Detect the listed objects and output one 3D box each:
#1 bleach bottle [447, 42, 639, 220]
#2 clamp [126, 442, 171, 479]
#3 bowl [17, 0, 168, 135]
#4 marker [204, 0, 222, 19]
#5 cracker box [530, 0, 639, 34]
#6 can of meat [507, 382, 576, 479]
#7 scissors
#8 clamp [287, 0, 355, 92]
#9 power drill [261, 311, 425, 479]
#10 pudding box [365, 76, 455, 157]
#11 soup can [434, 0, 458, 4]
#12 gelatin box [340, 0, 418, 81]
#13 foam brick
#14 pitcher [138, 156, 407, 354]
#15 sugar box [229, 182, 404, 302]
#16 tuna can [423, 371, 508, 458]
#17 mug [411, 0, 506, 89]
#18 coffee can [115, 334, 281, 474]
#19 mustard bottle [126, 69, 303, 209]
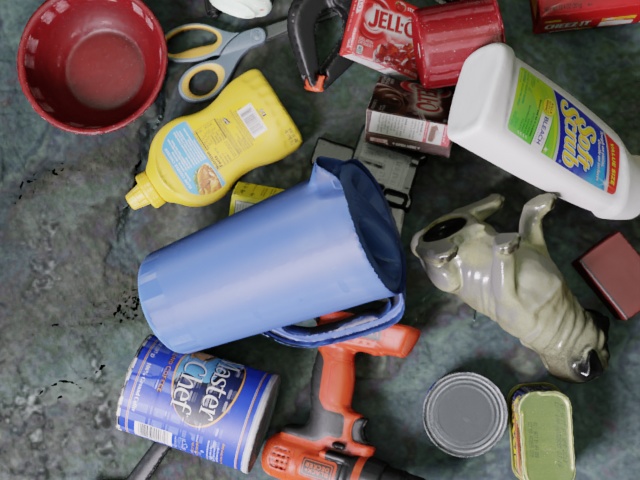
[{"bbox_3d":[0.244,-0.093,1.045,0.250,0.068,0.102,24,74,-26],"label":"bleach bottle"},{"bbox_3d":[-0.196,0.294,1.108,0.171,0.039,0.120,-32,78,5],"label":"clamp"},{"bbox_3d":[-0.236,-0.187,1.139,0.162,0.055,0.162,0,85,5],"label":"bowl"},{"bbox_3d":[-0.125,-0.299,1.157,0.020,0.020,0.121,-12,85,3],"label":"marker"},{"bbox_3d":[0.292,-0.331,1.099,0.164,0.072,0.214,-6,85,4],"label":"cracker box"},{"bbox_3d":[0.220,0.195,1.059,0.057,0.084,0.102,-3,86,4],"label":"can of meat"},{"bbox_3d":[-0.073,-0.199,1.147,0.202,0.016,0.096,-3,87,4],"label":"scissors"},{"bbox_3d":[0.010,-0.262,1.112,0.164,0.036,0.210,20,92,-23],"label":"clamp"},{"bbox_3d":[0.044,0.172,1.074,0.185,0.057,0.187,13,84,19],"label":"power drill"},{"bbox_3d":[0.095,-0.127,1.081,0.090,0.113,0.039,11,119,6],"label":"pudding box"},{"bbox_3d":[0.154,-0.297,1.110,0.068,0.068,0.102,37,89,6],"label":"soup can"},{"bbox_3d":[0.070,-0.214,1.107,0.089,0.030,0.073,17,86,-31],"label":"gelatin box"},{"bbox_3d":[0.301,0.036,1.080,0.051,0.053,0.078,-38,85,1],"label":"foam brick"},{"bbox_3d":[-0.043,0.033,1.024,0.243,0.144,0.149,-21,74,20],"label":"pitcher"},{"bbox_3d":[-0.007,0.001,1.097,0.176,0.048,0.093,10,116,3],"label":"sugar box"},{"bbox_3d":[0.147,0.177,1.091,0.086,0.033,0.086,0,86,5],"label":"tuna can"},{"bbox_3d":[0.138,-0.193,1.080,0.081,0.117,0.093,-9,70,1],"label":"mug"},{"bbox_3d":[-0.122,0.165,1.079,0.140,0.103,0.103,17,87,6],"label":"coffee can"},{"bbox_3d":[-0.120,-0.090,1.121,0.191,0.058,0.096,-33,92,1],"label":"mustard bottle"}]
